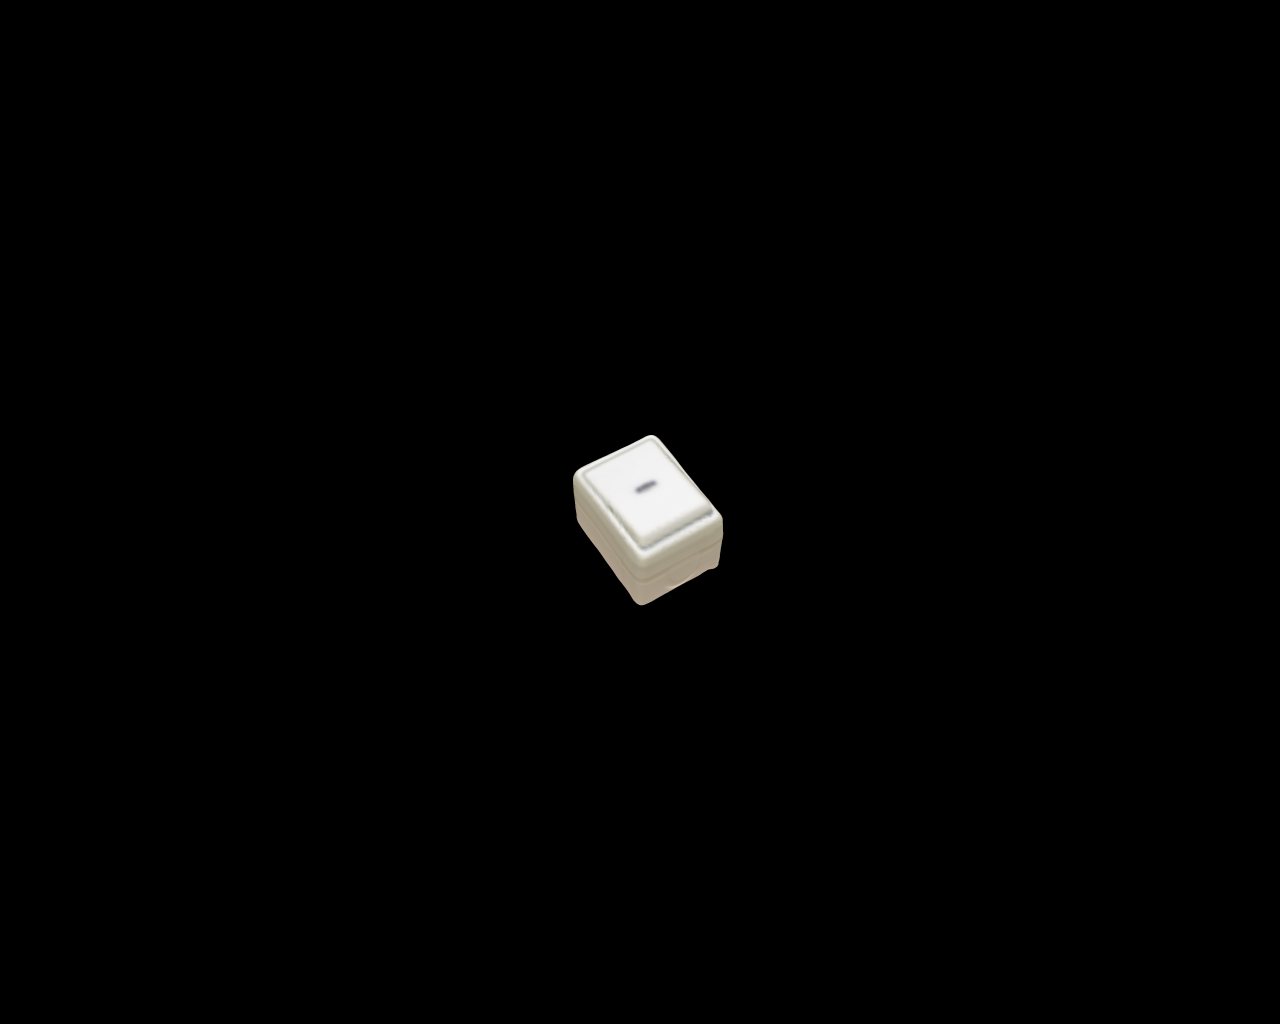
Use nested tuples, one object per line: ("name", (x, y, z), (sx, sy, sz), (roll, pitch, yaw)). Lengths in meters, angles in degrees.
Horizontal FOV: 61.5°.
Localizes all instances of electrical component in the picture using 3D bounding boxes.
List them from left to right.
("electrical component", (0.001, -0.003, 0.650), (0.062, 0.096, 0.061), (-27, -32, -18))
